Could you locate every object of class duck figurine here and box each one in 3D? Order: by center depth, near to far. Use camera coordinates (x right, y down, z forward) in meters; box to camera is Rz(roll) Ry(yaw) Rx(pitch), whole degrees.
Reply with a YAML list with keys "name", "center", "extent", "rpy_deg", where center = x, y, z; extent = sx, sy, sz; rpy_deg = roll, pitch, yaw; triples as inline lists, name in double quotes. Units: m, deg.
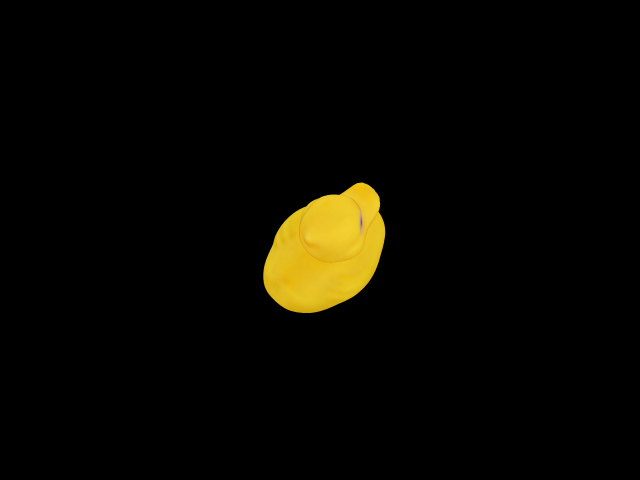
- name: "duck figurine"
  center: [0.004, 0.001, 0.400]
  extent: [0.105, 0.086, 0.077]
  rpy_deg: [-43, 78, -11]
